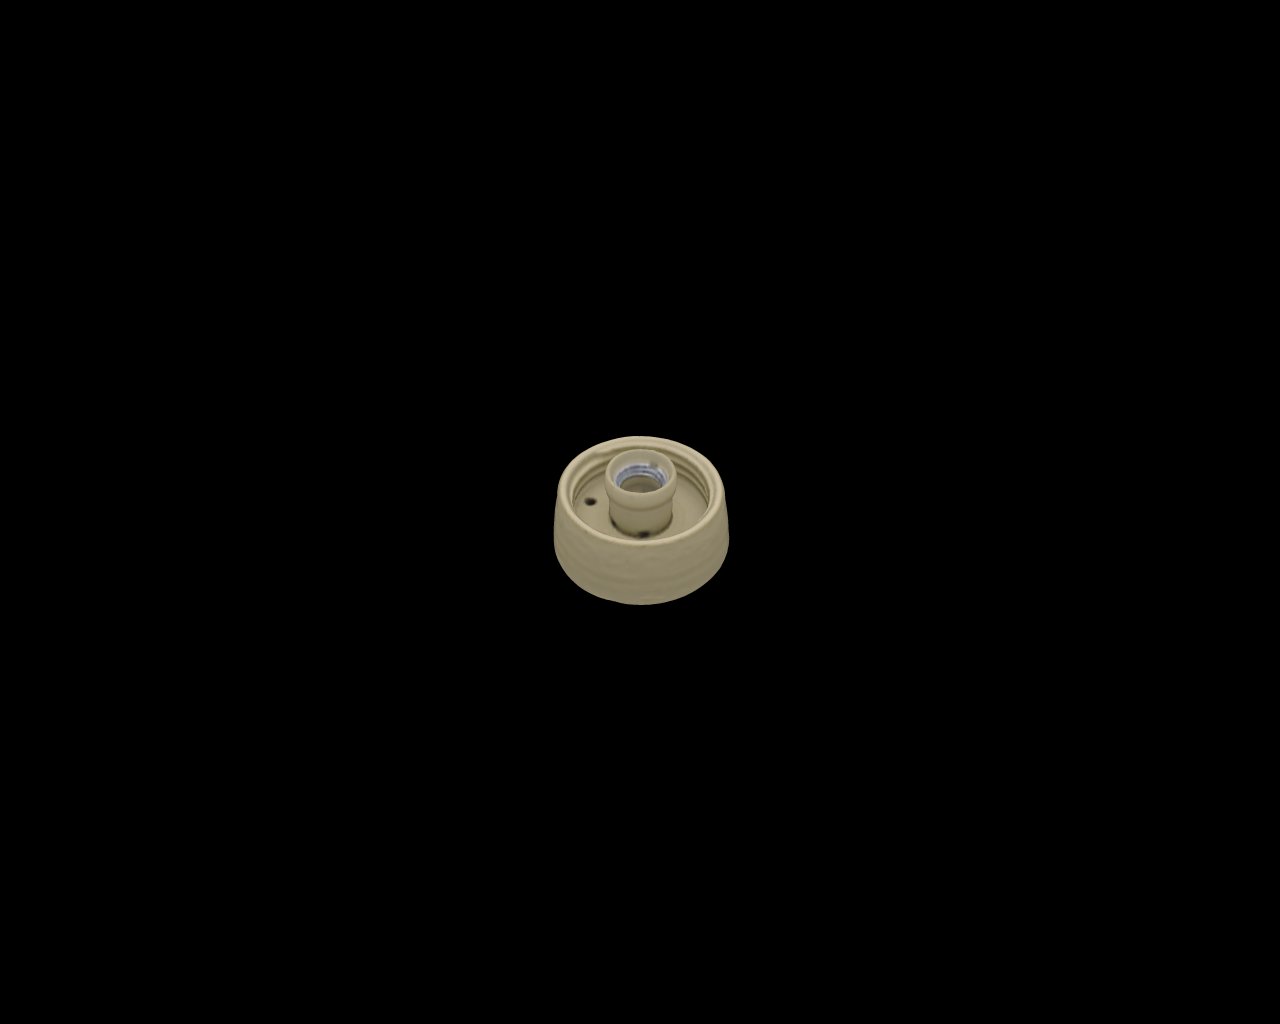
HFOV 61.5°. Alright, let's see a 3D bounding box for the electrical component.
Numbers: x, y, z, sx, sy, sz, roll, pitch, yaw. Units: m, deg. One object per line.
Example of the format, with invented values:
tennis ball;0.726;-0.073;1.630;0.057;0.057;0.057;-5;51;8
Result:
electrical component;0.001;-0.003;0.650;0.108;0.060;0.108;0;44;0
